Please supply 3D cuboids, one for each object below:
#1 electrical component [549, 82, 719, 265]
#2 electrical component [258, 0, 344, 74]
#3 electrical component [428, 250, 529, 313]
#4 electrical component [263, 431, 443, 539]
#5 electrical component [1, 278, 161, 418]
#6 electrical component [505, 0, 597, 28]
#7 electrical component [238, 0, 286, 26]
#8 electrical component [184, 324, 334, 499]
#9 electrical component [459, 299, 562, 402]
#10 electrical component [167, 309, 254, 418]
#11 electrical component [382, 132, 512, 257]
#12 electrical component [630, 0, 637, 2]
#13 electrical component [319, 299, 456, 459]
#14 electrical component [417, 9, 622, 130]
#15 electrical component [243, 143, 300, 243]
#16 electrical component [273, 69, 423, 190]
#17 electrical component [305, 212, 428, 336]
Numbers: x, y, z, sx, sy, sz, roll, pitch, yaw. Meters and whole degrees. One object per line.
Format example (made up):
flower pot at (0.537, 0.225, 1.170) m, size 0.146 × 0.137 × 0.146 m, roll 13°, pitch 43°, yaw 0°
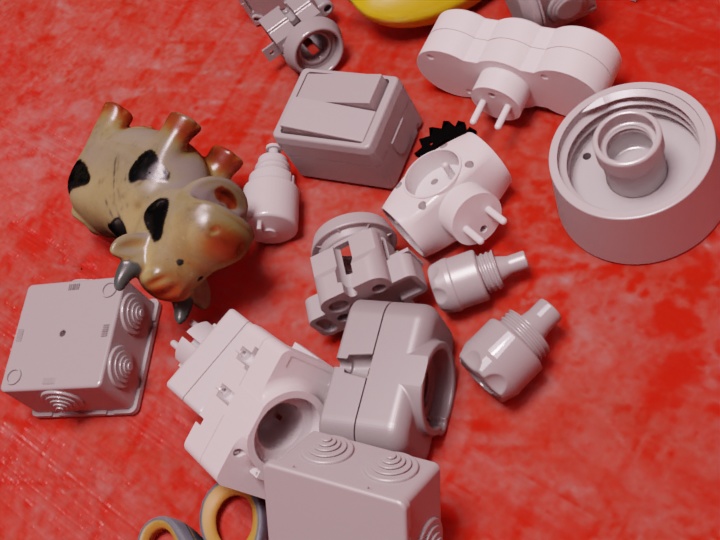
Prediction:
electrical component at (0.168, -0.065, 0.658) m, size 0.108 × 0.060 × 0.108 m, roll -11°, pitch 58°, yaw 18°
electrical component at (-0.042, -0.179, 0.828) m, size 0.066 × 0.048 × 0.055 m, roll -36°, pitch 47°, yaw 1°
electrical component at (0.076, 0.003, 0.677) m, size 0.061 × 0.035 × 0.035 m, roll -19°, pitch 56°, yaw 9°
electrical component at (-0.002, 0.143, 0.596) m, size 0.100 × 0.099 × 0.048 m, roll 10°, pitch 25°, yaw 28°
electrical component at (-0.197, 0.054, 0.760) m, size 0.100 × 0.048 × 0.099 m, roll -5°, pitch 60°, yaw 21°
electrical component at (0.126, -0.203, 0.745) m, size 0.051 × 0.080 × 0.080 m, roll -23°, pitch 55°, yaw 5°
electrical component at (-0.057, -0.252, 0.865) m, size 0.096 × 0.061 × 0.061 m, roll -16°, pitch 57°, yaw 15°
electrical component at (-0.058, 0.088, 0.658) m, size 0.056 × 0.050 × 0.089 m, roll 28°, pitch 90°, yaw 52°
electrical component at (0.093, 0.044, 0.640) m, size 0.062 × 0.043 × 0.043 m, roll -44°, pitch 54°, yaw -6°
electrical component at (-0.096, 0.059, 0.713) m, size 0.077 × 0.047 × 0.065 m, roll 34°, pitch 79°, yaw 35°
electrical component at (0.065, -0.042, 0.695) m, size 0.077 × 0.044 × 0.079 m, roll -41°, pitch 40°, yaw -2°
electrical component at (0.218, -0.224, 0.740) m, size 0.064 × 0.042 × 0.081 m, roll 29°, pitch 77°, yaw 30°
electrical component at (0.021, 0.069, 0.651) m, size 0.059 × 0.053 × 0.095 m, roll 3°, pitch 64°, yaw 26°
electrical component at (0.099, -0.127, 0.729) m, size 0.138 × 0.052 × 0.073 m, roll 17°, pitch 70°, yaw 31°
electrical component at (-0.063, -0.056, 0.768) m, size 0.040 × 0.040 × 0.078 m, roll -11°, pitch 58°, yaw 18°
electrical component at (-0.015, -0.103, 0.762) m, size 0.096 × 0.061 × 0.061 m, roll 11°, pitch 67°, yaw 29°
electrical component at (0.000, 0.000, 0.697) m, size 0.078 × 0.058 × 0.057 m, roll -26°, pitch 55°, yaw 18°
